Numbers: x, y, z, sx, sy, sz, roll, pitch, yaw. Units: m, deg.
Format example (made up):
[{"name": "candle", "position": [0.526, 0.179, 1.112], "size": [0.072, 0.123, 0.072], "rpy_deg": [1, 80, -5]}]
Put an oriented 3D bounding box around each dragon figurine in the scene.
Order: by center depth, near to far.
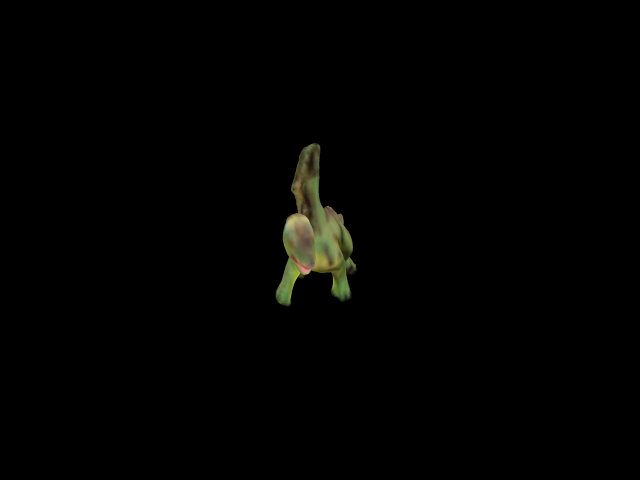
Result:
[{"name": "dragon figurine", "position": [0.003, -0.043, 0.850], "size": [0.122, 0.238, 0.419], "rpy_deg": [3, 28, 7]}]
